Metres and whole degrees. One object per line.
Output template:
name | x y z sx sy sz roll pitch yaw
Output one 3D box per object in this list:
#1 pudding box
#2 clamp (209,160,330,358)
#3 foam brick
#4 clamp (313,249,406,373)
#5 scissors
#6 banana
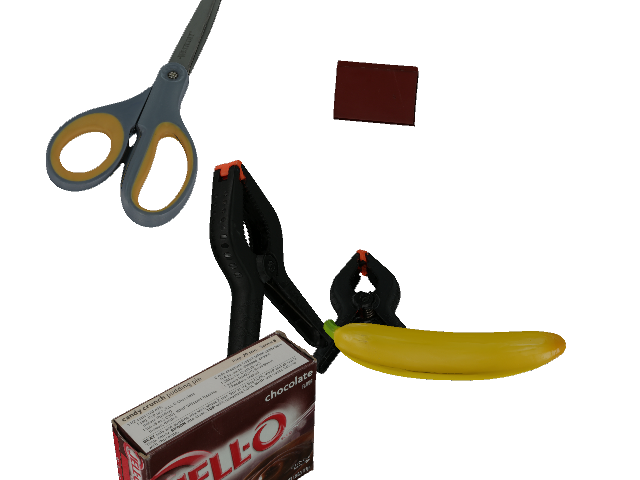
pudding box | -0.055 0.112 0.580 0.113 0.090 0.039 -28 48 -33
clamp | -0.053 0.030 0.991 0.036 0.210 0.164 -12 0 30
foam brick | 0.052 -0.138 1.000 0.078 0.051 0.053 5 15 3
clamp | 0.060 0.080 1.178 0.120 0.171 0.039 7 -42 4
scissors | -0.111 -0.094 0.653 0.096 0.201 0.016 4 -35 -6
banana | 0.096 0.084 0.846 0.198 0.037 0.069 5 28 8
